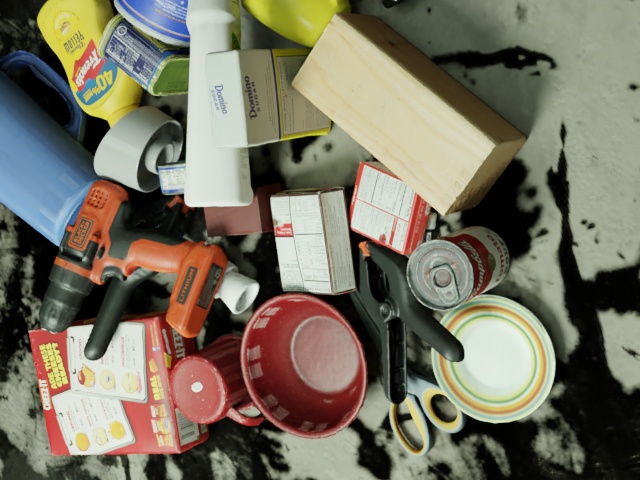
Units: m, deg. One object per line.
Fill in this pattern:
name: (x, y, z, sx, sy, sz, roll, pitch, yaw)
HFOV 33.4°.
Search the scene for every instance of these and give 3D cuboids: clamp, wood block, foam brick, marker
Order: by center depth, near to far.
wood block: (0.087, -0.126, 1.047, 0.206, 0.090, 0.090, 43, 116, 18)
clamp: (0.087, 0.072, 1.087, 0.120, 0.039, 0.171, -30, 71, 44)
marker: (0.107, 0.032, 1.104, 0.020, 0.020, 0.121, 10, 103, 29)
foam brick: (-0.084, -0.034, 1.186, 0.078, 0.052, 0.051, -4, 96, 30)
clamp: (-0.227, 0.033, 1.258, 0.210, 0.036, 0.165, -38, 50, 15)

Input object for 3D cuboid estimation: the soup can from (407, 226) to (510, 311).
soup can: (0.136, 0.026, 1.037, 0.069, 0.102, 0.068, 6, 101, 30)

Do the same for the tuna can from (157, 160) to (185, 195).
tuna can: (-0.137, -0.073, 1.192, 0.086, 0.086, 0.034, -3, 99, 31)

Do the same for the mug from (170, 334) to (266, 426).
mug: (-0.109, 0.170, 1.220, 0.117, 0.081, 0.093, 43, 117, 17)

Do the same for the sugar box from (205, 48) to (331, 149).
sugar box: (-0.049, -0.145, 1.074, 0.048, 0.175, 0.093, -1, 98, 31)

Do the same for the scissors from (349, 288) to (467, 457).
scissors: (0.094, 0.130, 1.132, 0.096, 0.016, 0.202, -15, 91, 30)

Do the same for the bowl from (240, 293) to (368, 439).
bowl: (-0.007, 0.132, 1.168, 0.162, 0.055, 0.162, 6, 101, 30)

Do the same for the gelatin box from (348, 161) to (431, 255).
gelatin box: (0.073, -0.034, 1.096, 0.089, 0.030, 0.073, 27, 112, 42)

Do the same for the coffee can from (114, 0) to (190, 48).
coffee can: (-0.146, -0.294, 1.148, 0.103, 0.102, 0.140, 41, 116, 18)

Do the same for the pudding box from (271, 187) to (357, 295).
pudding box: (-0.008, 0.001, 1.141, 0.090, 0.039, 0.113, 0, 101, 51)

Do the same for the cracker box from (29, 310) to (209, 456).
cracker box: (-0.246, 0.175, 1.309, 0.214, 0.072, 0.164, -8, 93, 32)

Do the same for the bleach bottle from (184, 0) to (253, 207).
bleach bottle: (-0.106, -0.160, 1.099, 0.068, 0.102, 0.251, -1, 93, 1)

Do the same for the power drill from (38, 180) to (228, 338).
power drill: (-0.211, 0.042, 1.189, 0.188, 0.057, 0.184, 20, 86, 17)

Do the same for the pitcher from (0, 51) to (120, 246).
pitcher: (-0.355, -0.110, 1.300, 0.243, 0.144, 0.149, 39, 128, 15)

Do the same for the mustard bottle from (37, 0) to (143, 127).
mustard bottle: (-0.259, -0.204, 1.257, 0.096, 0.058, 0.191, -31, 83, 32)

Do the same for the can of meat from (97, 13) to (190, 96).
can of meat: (-0.181, -0.206, 1.186, 0.084, 0.101, 0.057, 39, 116, 16)
